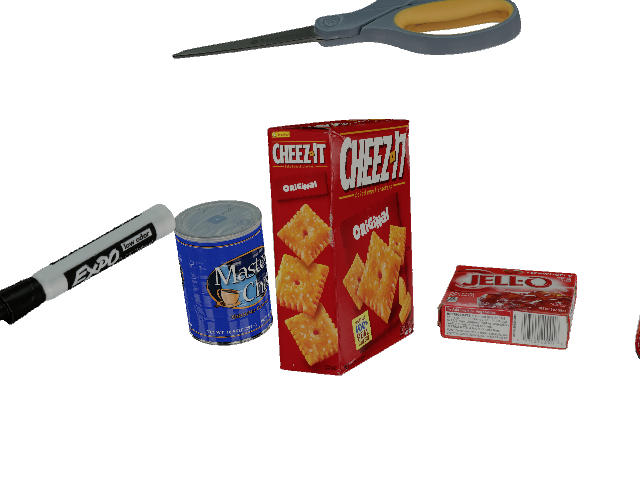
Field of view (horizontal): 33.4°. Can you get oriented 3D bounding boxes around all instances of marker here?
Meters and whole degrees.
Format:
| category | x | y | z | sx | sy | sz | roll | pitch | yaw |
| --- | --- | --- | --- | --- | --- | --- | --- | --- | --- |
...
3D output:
| category | x | y | z | sx | sy | sz | roll | pitch | yaw |
| --- | --- | --- | --- | --- | --- | --- | --- | --- | --- |
| marker | -0.132 | 0.012 | 0.598 | 0.020 | 0.020 | 0.120 | 0 | 26 | 48 |

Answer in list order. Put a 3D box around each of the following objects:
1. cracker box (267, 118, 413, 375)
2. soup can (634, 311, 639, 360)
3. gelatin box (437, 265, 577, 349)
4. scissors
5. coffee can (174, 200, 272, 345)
| category | x | y | z | sx | sy | sz | roll | pitch | yaw |
| --- | --- | --- | --- | --- | --- | --- | --- | --- | --- |
| cracker box | 0.025 | -0.001 | 0.974 | 0.072 | 0.214 | 0.163 | 3 | 10 | 28 |
| soup can | 0.192 | 0.016 | 0.510 | 0.068 | 0.102 | 0.068 | 2 | 28 | -1 |
| gelatin box | 0.133 | 0.045 | 0.753 | 0.089 | 0.030 | 0.073 | 4 | 21 | 16 |
| scissors | 0.019 | -0.135 | 0.633 | 0.202 | 0.016 | 0.096 | 3 | 43 | 19 |
| coffee can | -0.113 | 0.037 | 1.250 | 0.103 | 0.140 | 0.103 | -4 | 26 | 2 |
